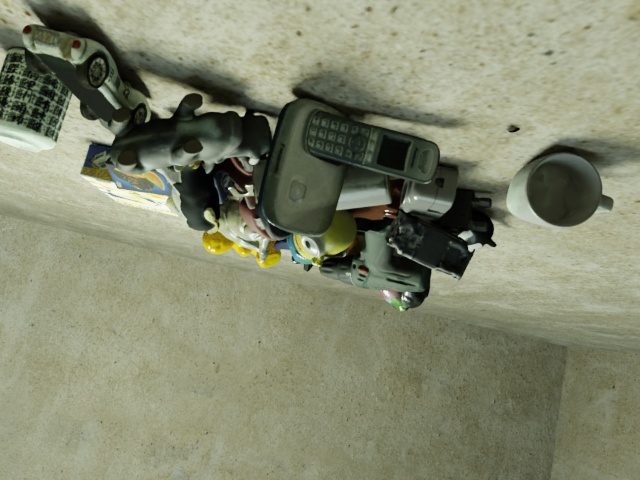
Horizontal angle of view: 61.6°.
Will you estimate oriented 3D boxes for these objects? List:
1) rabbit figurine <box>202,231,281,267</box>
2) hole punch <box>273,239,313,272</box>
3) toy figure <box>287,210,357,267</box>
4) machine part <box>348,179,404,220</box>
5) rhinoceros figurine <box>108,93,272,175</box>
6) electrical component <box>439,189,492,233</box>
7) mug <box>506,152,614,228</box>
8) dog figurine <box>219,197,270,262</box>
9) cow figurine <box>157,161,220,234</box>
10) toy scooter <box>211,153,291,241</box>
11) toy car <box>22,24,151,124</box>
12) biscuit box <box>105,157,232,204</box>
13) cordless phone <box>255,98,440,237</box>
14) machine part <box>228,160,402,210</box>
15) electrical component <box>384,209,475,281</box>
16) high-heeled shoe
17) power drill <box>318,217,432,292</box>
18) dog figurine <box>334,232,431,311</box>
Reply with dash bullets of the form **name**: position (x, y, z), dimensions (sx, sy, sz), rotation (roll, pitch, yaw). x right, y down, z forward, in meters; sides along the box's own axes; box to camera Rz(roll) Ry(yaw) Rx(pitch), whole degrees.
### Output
- **rabbit figurine**: position (-0.186, -0.018, 1.209), dimensions (0.173, 0.121, 0.163), rotation (-11, -145, -32)
- **hole punch**: position (-0.025, -0.016, 1.044), dimensions (0.092, 0.142, 0.115), rotation (37, 158, 6)
- **toy figure**: position (-0.003, -0.006, 0.859), dimensions (0.082, 0.089, 0.180), rotation (53, 163, 0)
- **machine part**: position (0.037, -0.077, 0.808), dimensions (0.179, 0.056, 0.179), rotation (13, 171, 2)
- **rhinoceros figurine**: position (-0.152, -0.114, 0.635), dimensions (0.190, 0.073, 0.112), rotation (-10, 167, -8)
- **electrical component**: position (0.199, -0.042, 0.782), dimensions (0.094, 0.063, 0.021), rotation (8, 170, 26)
- **mug**: position (0.270, -0.053, 0.620), dimensions (0.110, 0.080, 0.107), rotation (7, -178, -3)
- **dog figurine**: position (-0.171, -0.056, 1.075), dimensions (0.191, 0.121, 0.172), rotation (26, 146, 0)
- **cow figurine**: position (-0.183, -0.086, 0.763), dimensions (0.098, 0.068, 0.167), rotation (46, 152, 32)
- **toy scooter**: position (-0.107, -0.083, 0.796), dimensions (0.135, 0.075, 0.183), rotation (21, 143, 46)
- **toy car**: position (-0.255, -0.177, 0.608), dimensions (0.074, 0.056, 0.201), rotation (17, 169, 6)
- **biscuit box**: position (-0.247, -0.112, 0.890), dimensions (0.203, 0.059, 0.062), rotation (8, 139, 13)
- **cordless phone**: position (0.032, -0.067, 0.601), dimensions (0.184, 0.146, 0.089), rotation (14, 178, 2)
- **machine part**: position (0.004, -0.073, 0.685), dimensions (0.243, 0.079, 0.079), rotation (-7, 166, 9)
- **electrical component**: position (0.161, 0.003, 0.810), dimensions (0.115, 0.058, 0.134), rotation (28, -171, 0)
- **high-heeled shoe**: position (0.193, -0.007, 0.944), dimensions (0.249, 0.086, 0.145), rotation (-5, 160, 42)
- **power drill**: position (0.079, 0.017, 0.967), dimensions (0.232, 0.086, 0.207), rotation (11, 137, 26)
- **dog figurine**: position (0.124, 0.062, 1.159), dimensions (0.219, 0.191, 0.109), rotation (0, -177, -29)
